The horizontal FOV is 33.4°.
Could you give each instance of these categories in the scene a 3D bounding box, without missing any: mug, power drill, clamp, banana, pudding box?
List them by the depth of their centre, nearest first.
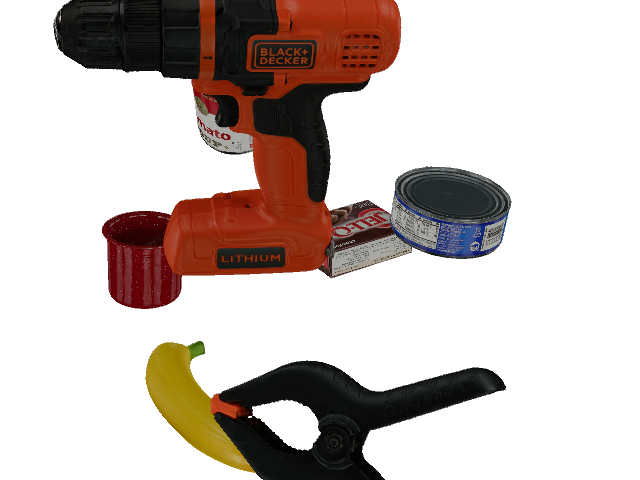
[{"bbox_3d":[-0.054,-0.062,0.615,0.184,0.188,0.057,-1,44,-8],"label":"power drill"},{"bbox_3d":[0.017,0.126,0.615,0.172,0.120,0.039,4,-10,21],"label":"clamp"},{"bbox_3d":[-0.096,0.126,0.844,0.069,0.037,0.198,-9,28,-22],"label":"banana"},{"bbox_3d":[-0.203,0.018,1.192,0.093,0.081,0.117,-19,35,-39],"label":"mug"},{"bbox_3d":[0.034,-0.003,1.205,0.113,0.039,0.090,-19,30,-26],"label":"pudding box"}]

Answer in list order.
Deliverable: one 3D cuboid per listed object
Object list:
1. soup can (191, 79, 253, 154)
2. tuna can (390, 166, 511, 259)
[{"bbox_3d":[-0.073,-0.128,0.886,0.068,0.068,0.102,0,-33,-1],"label":"soup can"},{"bbox_3d":[0.095,-0.021,0.786,0.086,0.034,0.086,5,29,-3],"label":"tuna can"}]
